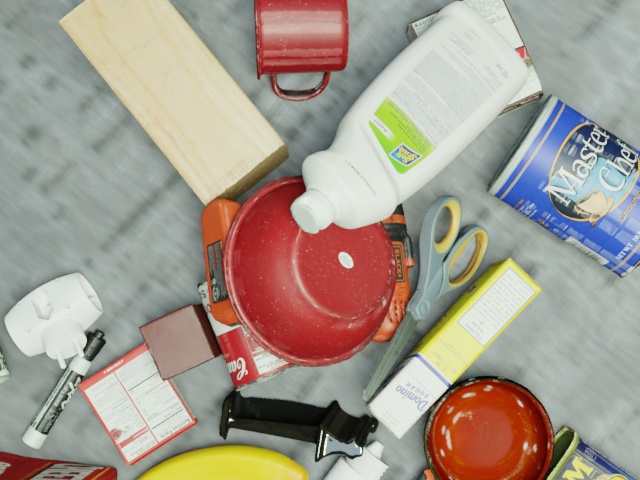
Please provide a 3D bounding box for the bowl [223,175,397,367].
[{"bbox_3d":[0.006,0.021,0.864,0.161,0.055,0.162,6,78,-29],"label":"bowl"}]

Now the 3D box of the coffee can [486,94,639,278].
[{"bbox_3d":[0.232,-0.047,0.934,0.140,0.103,0.103,33,88,3],"label":"coffee can"}]

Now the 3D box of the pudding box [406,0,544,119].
[{"bbox_3d":[0.142,-0.164,0.977,0.090,0.039,0.113,-24,84,1],"label":"pudding box"}]

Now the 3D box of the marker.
[{"bbox_3d":[-0.233,0.136,0.979,0.020,0.020,0.121,32,88,3],"label":"marker"}]

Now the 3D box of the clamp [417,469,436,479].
[{"bbox_3d":[0.088,0.287,0.920,0.120,0.039,0.171,-5,59,-7],"label":"clamp"}]

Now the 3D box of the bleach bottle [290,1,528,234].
[{"bbox_3d":[0.062,-0.093,0.864,0.102,0.068,0.250,45,58,5],"label":"bleach bottle"}]

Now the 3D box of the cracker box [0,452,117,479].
[{"bbox_3d":[-0.296,0.221,0.904,0.213,0.164,0.072,7,89,2],"label":"cracker box"}]

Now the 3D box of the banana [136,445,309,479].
[{"bbox_3d":[-0.107,0.220,0.950,0.198,0.037,0.069,-23,65,9],"label":"banana"}]

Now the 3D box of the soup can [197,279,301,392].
[{"bbox_3d":[-0.061,0.076,0.953,0.068,0.068,0.102,-21,86,0],"label":"soup can"}]

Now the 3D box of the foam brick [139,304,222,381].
[{"bbox_3d":[-0.122,0.090,0.949,0.051,0.078,0.053,-24,86,-1],"label":"foam brick"}]

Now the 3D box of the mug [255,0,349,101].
[{"bbox_3d":[-0.018,-0.181,0.964,0.081,0.093,0.117,-2,117,-3],"label":"mug"}]

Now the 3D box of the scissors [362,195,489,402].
[{"bbox_3d":[0.083,0.039,0.917,0.201,0.016,0.096,-43,124,-33],"label":"scissors"}]

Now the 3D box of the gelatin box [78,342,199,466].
[{"bbox_3d":[-0.164,0.149,0.971,0.073,0.030,0.089,-33,86,-2],"label":"gelatin box"}]

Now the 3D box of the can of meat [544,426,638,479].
[{"bbox_3d":[0.226,0.231,0.941,0.084,0.057,0.102,35,89,1],"label":"can of meat"}]

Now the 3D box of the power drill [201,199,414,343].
[{"bbox_3d":[-0.006,0.001,0.926,0.187,0.057,0.184,-2,78,-27],"label":"power drill"}]

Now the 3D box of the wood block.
[{"bbox_3d":[-0.127,-0.132,0.957,0.090,0.091,0.206,-39,86,-1],"label":"wood block"}]

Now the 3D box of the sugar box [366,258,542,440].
[{"bbox_3d":[0.113,0.093,0.934,0.176,0.093,0.048,-44,86,-2],"label":"sugar box"}]
